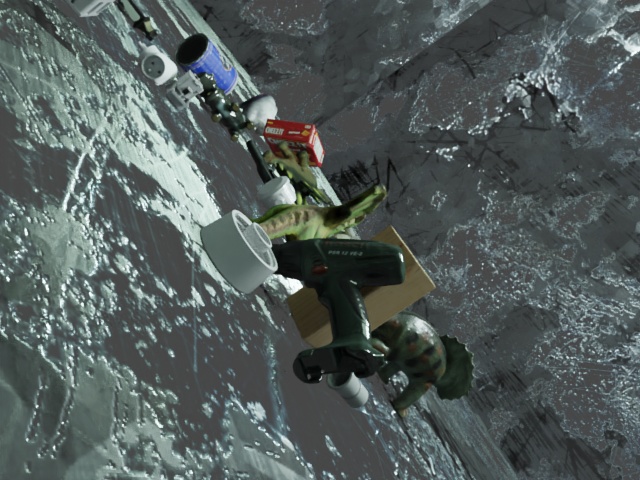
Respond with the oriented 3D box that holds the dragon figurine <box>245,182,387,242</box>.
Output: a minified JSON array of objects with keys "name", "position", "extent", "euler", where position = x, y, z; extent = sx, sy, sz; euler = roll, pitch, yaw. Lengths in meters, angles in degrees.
[{"name":"dragon figurine","position":[0.003,-0.046,0.921],"extent":[0.123,0.242,0.409],"euler":[61,6,7]}]

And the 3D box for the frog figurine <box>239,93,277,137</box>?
[{"name":"frog figurine","position":[-0.194,-0.411,1.749],"extent":[0.158,0.121,0.140],"euler":[62,38,-14]}]
